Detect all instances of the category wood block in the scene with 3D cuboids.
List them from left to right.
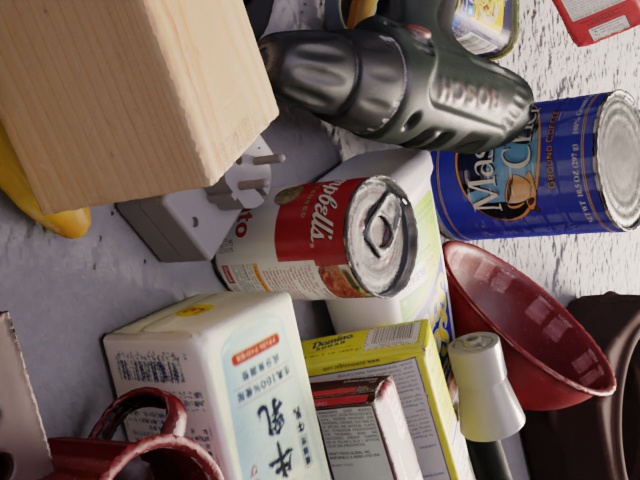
[{"bbox_3d":[-0.101,-0.126,0.451,0.090,0.091,0.206,-57,133,-56],"label":"wood block"}]

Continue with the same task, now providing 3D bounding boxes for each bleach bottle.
[{"bbox_3d":[0.057,0.072,0.720,0.102,0.068,0.251,-40,120,-50],"label":"bleach bottle"}]

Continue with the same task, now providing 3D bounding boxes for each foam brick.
[{"bbox_3d":[-0.156,0.075,0.452,0.052,0.051,0.078,-28,109,-49],"label":"foam brick"}]

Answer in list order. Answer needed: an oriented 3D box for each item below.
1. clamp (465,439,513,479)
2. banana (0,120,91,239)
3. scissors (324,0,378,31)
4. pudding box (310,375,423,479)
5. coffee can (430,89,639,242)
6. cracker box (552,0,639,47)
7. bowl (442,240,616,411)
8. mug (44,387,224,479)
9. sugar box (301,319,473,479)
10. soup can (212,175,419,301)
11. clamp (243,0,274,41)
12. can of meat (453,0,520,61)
[{"bbox_3d":[0.130,0.196,0.749,0.210,0.036,0.164,-85,159,-82],"label":"clamp"},{"bbox_3d":[-0.149,-0.092,0.488,0.069,0.037,0.198,-19,102,-49],"label":"banana"},{"bbox_3d":[0.054,-0.206,0.774,0.096,0.016,0.201,53,49,-37],"label":"scissors"},{"bbox_3d":[0.011,0.138,0.626,0.039,0.090,0.113,-44,121,-60],"label":"pudding box"},{"bbox_3d":[0.162,-0.053,0.798,0.102,0.141,0.103,6,82,-52],"label":"coffee can"},{"bbox_3d":[0.191,-0.290,0.882,0.213,0.072,0.164,48,32,-38],"label":"cracker box"},{"bbox_3d":[0.137,0.073,0.785,0.162,0.055,0.162,32,21,-14],"label":"bowl"},{"bbox_3d":[-0.098,0.124,0.498,0.093,0.082,0.117,39,58,-43],"label":"mug"},{"bbox_3d":[0.045,0.143,0.667,0.048,0.093,0.176,-62,138,-65],"label":"sugar box"},{"bbox_3d":[-0.004,0.001,0.612,0.068,0.102,0.068,6,83,-51],"label":"soup can"},{"bbox_3d":[-0.070,-0.121,0.589,0.171,0.039,0.120,-32,114,-49],"label":"clamp"},{"bbox_3d":[0.106,-0.194,0.807,0.083,0.058,0.102,13,76,-49],"label":"can of meat"}]
